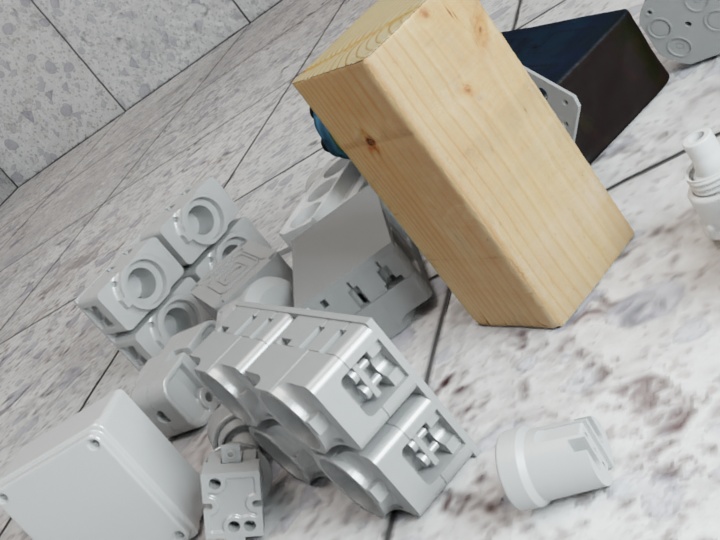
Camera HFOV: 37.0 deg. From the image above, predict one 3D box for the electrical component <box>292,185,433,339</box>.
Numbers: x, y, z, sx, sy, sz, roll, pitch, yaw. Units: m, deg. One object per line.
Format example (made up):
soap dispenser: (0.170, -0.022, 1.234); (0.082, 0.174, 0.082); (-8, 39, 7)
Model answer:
electrical component: (0.000, 0.000, 0.853); (0.089, 0.061, 0.150); (-35, 20, 9)

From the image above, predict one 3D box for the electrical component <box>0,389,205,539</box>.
electrical component: (-0.181, 0.157, 0.762); (0.109, 0.108, 0.056); (-31, 19, 21)

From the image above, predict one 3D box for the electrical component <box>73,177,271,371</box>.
electrical component: (-0.185, 0.004, 1.105); (0.060, 0.105, 0.186); (-13, 32, 51)

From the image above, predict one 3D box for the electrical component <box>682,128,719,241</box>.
electrical component: (0.204, -0.051, 0.606); (0.048, 0.062, 0.048); (-33, 21, 14)

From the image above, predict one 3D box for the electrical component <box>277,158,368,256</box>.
electrical component: (-0.017, -0.053, 0.997); (0.079, 0.063, 0.121); (-23, 25, 38)

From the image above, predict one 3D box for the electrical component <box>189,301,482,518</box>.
electrical component: (-0.026, 0.082, 0.658); (0.060, 0.105, 0.186); (-47, 21, -19)

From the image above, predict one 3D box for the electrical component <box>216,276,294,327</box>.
electrical component: (-0.073, 0.050, 0.849); (0.051, 0.080, 0.080); (-30, 21, 38)

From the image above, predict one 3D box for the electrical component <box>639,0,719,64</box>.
electrical component: (0.256, -0.202, 0.821); (0.080, 0.080, 0.051); (-17, 34, 46)

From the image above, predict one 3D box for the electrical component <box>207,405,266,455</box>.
electrical component: (-0.085, 0.121, 0.767); (0.043, 0.043, 0.062); (-40, 21, -3)

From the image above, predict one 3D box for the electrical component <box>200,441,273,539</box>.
electrical component: (-0.082, 0.141, 0.702); (0.048, 0.066, 0.055); (-3, 13, -2)

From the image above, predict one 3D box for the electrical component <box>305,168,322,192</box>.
electrical component: (-0.034, -0.079, 1.112); (0.043, 0.043, 0.062); (-35, 21, 9)

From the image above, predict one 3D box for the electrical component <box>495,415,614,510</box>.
electrical component: (0.095, 0.093, 0.522); (0.046, 0.040, 0.040); (-20, 26, 28)

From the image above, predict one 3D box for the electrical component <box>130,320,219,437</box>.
electrical component: (-0.150, 0.094, 0.923); (0.059, 0.053, 0.095); (-22, 26, 39)

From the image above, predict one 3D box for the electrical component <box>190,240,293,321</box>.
electrical component: (-0.100, 0.023, 0.984); (0.078, 0.057, 0.113); (-43, 20, -11)
